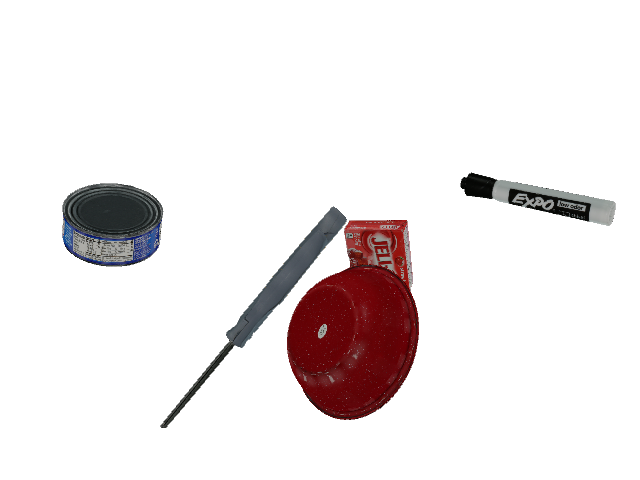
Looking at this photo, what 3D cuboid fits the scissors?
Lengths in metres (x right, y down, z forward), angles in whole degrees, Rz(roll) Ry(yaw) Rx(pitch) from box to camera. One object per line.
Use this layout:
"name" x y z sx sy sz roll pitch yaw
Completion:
"scissors" -0.050 0.058 0.725 0.016 0.202 0.096 39 0 -1

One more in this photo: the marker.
"marker" 0.166 -0.033 0.826 0.121 0.020 0.020 14 6 26

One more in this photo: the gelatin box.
"gelatin box" 0.071 0.019 1.293 0.073 0.089 0.030 1 30 17

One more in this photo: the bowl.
"bowl" 0.018 0.095 1.065 0.162 0.162 0.055 0 -16 44

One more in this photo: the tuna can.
"tuna can" -0.180 -0.014 0.925 0.086 0.034 0.086 7 32 -4
